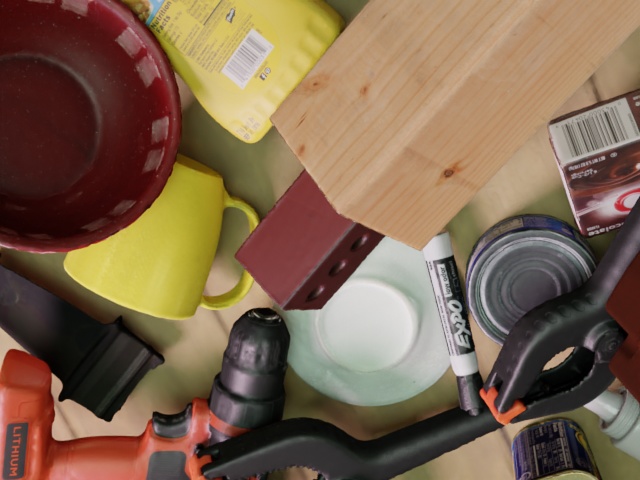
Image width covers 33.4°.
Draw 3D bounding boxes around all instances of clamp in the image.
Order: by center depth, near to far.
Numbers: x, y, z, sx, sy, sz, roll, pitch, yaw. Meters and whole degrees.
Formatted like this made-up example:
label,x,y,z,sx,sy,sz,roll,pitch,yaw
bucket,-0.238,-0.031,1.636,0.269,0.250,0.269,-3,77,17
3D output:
label,x,y,z,sx,sy,sz,roll,pitch,yaw
clamp,0.178,0.056,0.647,0.120,0.039,0.172,39,106,-24
clamp,0.015,0.175,0.711,0.209,0.036,0.165,4,110,-17

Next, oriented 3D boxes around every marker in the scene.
label,x,y,z,sx,sy,sz,roll,pitch,yaw
marker,0.088,0.055,0.689,0.020,0.020,0.121,-13,95,11

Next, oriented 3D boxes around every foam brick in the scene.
label,x,y,z,sx,sy,sz,roll,pitch,yaw
foam brick,-0.004,0.001,0.673,0.051,0.052,0.078,47,108,21

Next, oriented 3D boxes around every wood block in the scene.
label,x,y,z,sx,sy,sz,roll,pitch,yaw
wood block,0.082,-0.104,0.603,0.206,0.090,0.090,-47,52,17

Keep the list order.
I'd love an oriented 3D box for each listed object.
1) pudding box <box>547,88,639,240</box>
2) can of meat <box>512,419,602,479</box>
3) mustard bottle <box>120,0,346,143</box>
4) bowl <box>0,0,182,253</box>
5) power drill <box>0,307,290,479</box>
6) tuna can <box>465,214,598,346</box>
label,x,y,z,sx,sy,sz,roll,pitch,yaw
pudding box,0.197,-0.051,0.623,0.114,0.039,0.090,-17,146,14
can of meat,0.162,0.178,0.695,0.057,0.084,0.102,-20,103,12
mustard bottle,-0.085,-0.152,0.644,0.191,0.058,0.096,38,114,-5
bowl,-0.165,-0.071,0.619,0.161,0.055,0.162,3,84,-26
power drill,-0.119,0.121,0.710,0.187,0.057,0.184,8,109,-10
tuna can,0.136,0.029,0.681,0.086,0.033,0.086,2,107,7
